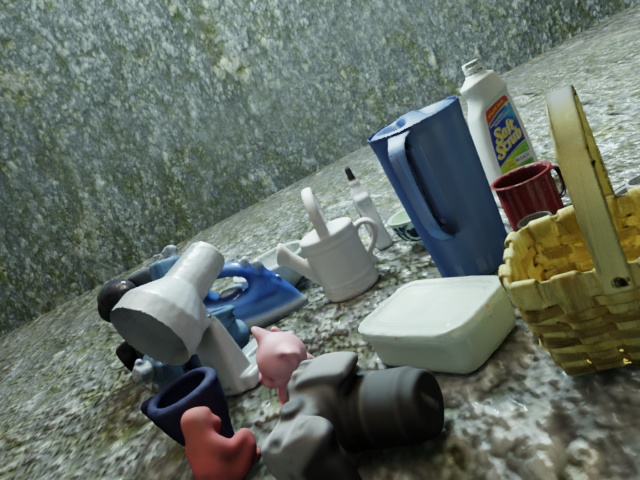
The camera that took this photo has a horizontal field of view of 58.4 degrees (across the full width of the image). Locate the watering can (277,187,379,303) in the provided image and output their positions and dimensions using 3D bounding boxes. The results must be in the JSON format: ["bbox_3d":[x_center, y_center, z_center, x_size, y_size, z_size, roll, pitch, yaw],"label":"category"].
[{"bbox_3d":[0.009,0.004,0.976,0.173,0.194,0.100,-31,13,-13],"label":"watering can"}]

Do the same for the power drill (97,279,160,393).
[{"bbox_3d":[-0.320,0.159,1.009,0.076,0.208,0.229,-35,15,-29],"label":"power drill"}]

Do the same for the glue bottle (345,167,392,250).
[{"bbox_3d":[0.090,-0.066,1.133,0.037,0.173,0.078,-27,13,1],"label":"glue bottle"}]

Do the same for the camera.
[{"bbox_3d":[0.033,0.160,0.526,0.136,0.101,0.143,-19,15,33],"label":"camera"}]

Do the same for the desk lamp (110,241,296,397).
[{"bbox_3d":[-0.167,0.122,0.829,0.117,0.214,0.204,-16,17,40],"label":"desk lamp"}]

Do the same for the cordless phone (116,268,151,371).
[{"bbox_3d":[-0.346,0.158,1.119,0.148,0.185,0.094,-33,14,-23],"label":"cordless phone"}]

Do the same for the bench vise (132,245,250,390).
[{"bbox_3d":[-0.213,0.127,0.892,0.121,0.220,0.207,-23,14,21],"label":"bench vise"}]

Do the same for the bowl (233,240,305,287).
[{"bbox_3d":[-0.090,0.072,1.186,0.167,0.075,0.167,-26,13,7],"label":"bowl"}]

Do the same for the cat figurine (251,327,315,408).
[{"bbox_3d":[-0.044,0.146,0.700,0.067,0.118,0.127,-28,13,0],"label":"cat figurine"}]

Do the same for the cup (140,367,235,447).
[{"bbox_3d":[-0.157,0.220,0.693,0.117,0.095,0.092,-21,14,26],"label":"cup"}]

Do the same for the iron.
[{"bbox_3d":[-0.160,0.097,1.077,0.257,0.141,0.119,-22,14,22],"label":"iron"}]

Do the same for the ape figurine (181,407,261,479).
[{"bbox_3d":[-0.116,0.220,0.617,0.077,0.092,0.076,-18,16,37],"label":"ape figurine"}]
